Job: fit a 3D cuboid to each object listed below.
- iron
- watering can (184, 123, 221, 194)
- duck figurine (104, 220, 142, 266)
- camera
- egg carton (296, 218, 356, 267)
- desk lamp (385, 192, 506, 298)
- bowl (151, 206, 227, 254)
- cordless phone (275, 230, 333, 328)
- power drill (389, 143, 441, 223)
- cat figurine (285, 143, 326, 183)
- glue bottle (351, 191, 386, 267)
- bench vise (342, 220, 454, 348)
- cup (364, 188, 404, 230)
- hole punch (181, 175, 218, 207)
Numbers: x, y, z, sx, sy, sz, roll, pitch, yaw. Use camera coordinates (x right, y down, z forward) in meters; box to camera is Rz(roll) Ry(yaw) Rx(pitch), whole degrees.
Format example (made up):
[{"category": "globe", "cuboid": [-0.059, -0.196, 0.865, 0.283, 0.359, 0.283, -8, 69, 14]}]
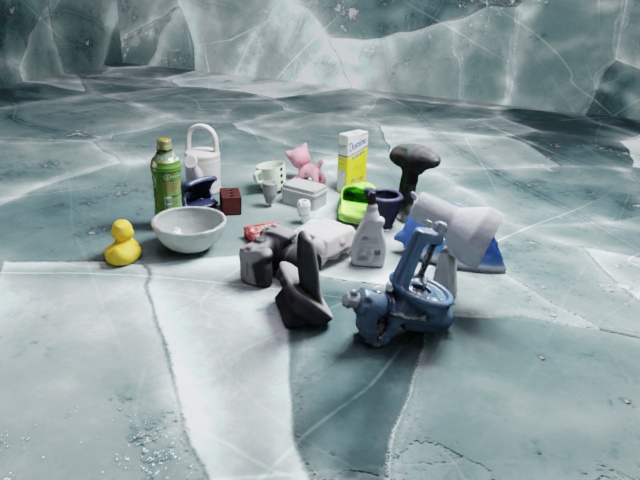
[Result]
[{"category": "iron", "cuboid": [0.307, -0.022, 1.309, 0.257, 0.141, 0.119, 15, 28, 24]}, {"category": "watering can", "cuboid": [-0.331, -0.229, 1.615, 0.101, 0.194, 0.172, -3, 26, -12]}, {"category": "duck figurine", "cuboid": [-0.429, 0.000, 1.241, 0.077, 0.086, 0.104, 2, 25, -3]}, {"category": "camera", "cuboid": [-0.076, 0.034, 1.194, 0.136, 0.101, 0.143, 19, 29, 30]}, {"category": "egg carton", "cuboid": [0.012, 0.005, 1.303, 0.107, 0.069, 0.151, 22, 31, 34]}, {"category": "desk lamp", "cuboid": [0.246, 0.019, 1.131, 0.202, 0.214, 0.118, 14, 27, 22]}, {"category": "bowl", "cuboid": [-0.295, -0.015, 1.302, 0.167, 0.075, 0.167, 3, 25, -1]}, {"category": "cordless phone", "cuboid": [-0.030, 0.055, 1.054, 0.094, 0.185, 0.147, -6, 27, -19]}, {"category": "power drill", "cuboid": [0.245, -0.156, 1.509, 0.076, 0.208, 0.229, -5, 26, -17]}, {"category": "cat figurine", "cuboid": [-0.043, -0.236, 1.755, 0.127, 0.118, 0.067, 18, 29, 29]}, {"category": "glue bottle", "cuboid": [0.111, -0.024, 1.255, 0.078, 0.173, 0.037, 4, 25, 2]}, {"category": "bench vise", "cuboid": [0.149, 0.078, 0.986, 0.208, 0.220, 0.121, -14, 30, -32]}, {"category": "cup", "cuboid": [0.154, -0.080, 1.470, 0.092, 0.095, 0.117, -19, 33, -39]}, {"category": "hole punch", "cuboid": [-0.340, -0.134, 1.533, 0.100, 0.091, 0.109, 23, 32, 36]}]
